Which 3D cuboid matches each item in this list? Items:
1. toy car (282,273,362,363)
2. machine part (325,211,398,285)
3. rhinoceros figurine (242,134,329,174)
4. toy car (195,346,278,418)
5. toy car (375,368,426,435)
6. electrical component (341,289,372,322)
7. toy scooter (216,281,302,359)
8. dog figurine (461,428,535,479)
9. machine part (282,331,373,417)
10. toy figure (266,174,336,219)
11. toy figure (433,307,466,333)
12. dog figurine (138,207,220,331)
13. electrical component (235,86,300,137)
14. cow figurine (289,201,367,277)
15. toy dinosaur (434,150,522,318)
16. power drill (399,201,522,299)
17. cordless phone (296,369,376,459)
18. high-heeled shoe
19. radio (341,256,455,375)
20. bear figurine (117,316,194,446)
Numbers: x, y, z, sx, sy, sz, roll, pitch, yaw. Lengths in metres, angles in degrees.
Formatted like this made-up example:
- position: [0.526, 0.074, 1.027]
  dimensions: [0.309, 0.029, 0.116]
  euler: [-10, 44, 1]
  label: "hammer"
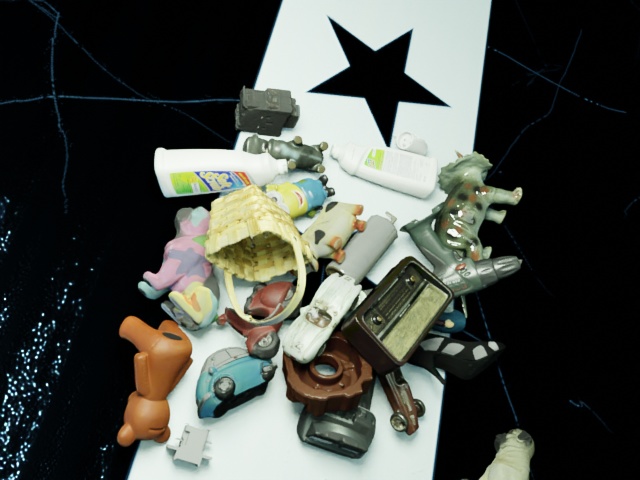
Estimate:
- position: [0.006, 0.145, 1.031]
  dimensions: [0.074, 0.056, 0.202]
  euler: [27, 62, 22]
  label: "toy car"
- position: [0.092, 0.027, 1.155]
  dimensions: [0.079, 0.079, 0.243]
  euler: [44, 64, -1]
  label: "machine part"
- position: [-0.072, -0.189, 1.159]
  dimensions: [0.190, 0.112, 0.073]
  euler: [4, 99, -31]
  label: "rhinoceros figurine"
- position: [-0.164, 0.247, 0.984]
  dimensions: [0.162, 0.109, 0.103]
  euler: [-21, 62, -32]
  label: "toy car"
- position: [0.153, 0.289, 1.085]
  dimensions: [0.089, 0.053, 0.202]
  euler: [-9, 71, -52]
  label: "toy car"
- position: [0.086, 0.143, 1.130]
  dimensions: [0.119, 0.048, 0.075]
  euler: [-6, 73, -22]
  label: "electrical component"
- position: [-0.120, 0.142, 1.039]
  dimensions: [0.135, 0.075, 0.184]
  euler: [13, 42, 14]
  label: "toy scooter"
- position: [0.388, 0.500, 1.091]
  dimensions: [0.190, 0.121, 0.172]
  euler: [-25, 115, -41]
  label: "dog figurine"
- position: [0.011, 0.248, 1.022]
  dimensions: [0.179, 0.056, 0.179]
  euler: [5, 37, -3]
  label: "machine part"
- position: [-0.055, -0.080, 1.142]
  dimensions: [0.180, 0.089, 0.082]
  euler: [-26, 67, -33]
  label: "toy figure"
- position: [0.238, 0.169, 1.163]
  dimensions: [0.154, 0.064, 0.058]
  euler: [10, 67, -16]
  label: "toy figure"
- position: [-0.229, 0.040, 1.030]
  dimensions: [0.191, 0.108, 0.219]
  euler: [39, 62, -2]
  label: "dog figurine"
- position: [-0.113, -0.277, 1.170]
  dimensions: [0.134, 0.115, 0.058]
  euler: [2, 74, -16]
  label: "electrical component"
- position: [-0.002, -0.003, 1.110]
  dimensions: [0.127, 0.085, 0.195]
  euler: [18, 57, 32]
  label: "cow figurine"
- position: [0.332, -0.042, 1.244]
  dimensions: [0.192, 0.131, 0.405]
  euler: [23, 71, 5]
  label: "toy dinosaur"
- position: [0.284, 0.022, 1.158]
  dimensions: [0.232, 0.086, 0.207]
  euler: [-30, 93, 18]
  label: "power drill"
- position: [0.044, 0.317, 1.051]
  dimensions: [0.146, 0.088, 0.184]
  euler: [22, 55, -9]
  label: "cordless phone"
- position: [0.286, 0.229, 1.170]
  dimensions: [0.249, 0.086, 0.145]
  euler: [-11, 48, -37]
  label: "high-heeled shoe"
- position: [0.153, 0.140, 1.055]
  dimensions: [0.131, 0.073, 0.229]
  euler: [45, 50, 5]
  label: "radio"
- position: [-0.298, 0.249, 0.944]
  dimensions: [0.120, 0.132, 0.195]
  euler: [14, 98, -49]
  label: "bear figurine"
